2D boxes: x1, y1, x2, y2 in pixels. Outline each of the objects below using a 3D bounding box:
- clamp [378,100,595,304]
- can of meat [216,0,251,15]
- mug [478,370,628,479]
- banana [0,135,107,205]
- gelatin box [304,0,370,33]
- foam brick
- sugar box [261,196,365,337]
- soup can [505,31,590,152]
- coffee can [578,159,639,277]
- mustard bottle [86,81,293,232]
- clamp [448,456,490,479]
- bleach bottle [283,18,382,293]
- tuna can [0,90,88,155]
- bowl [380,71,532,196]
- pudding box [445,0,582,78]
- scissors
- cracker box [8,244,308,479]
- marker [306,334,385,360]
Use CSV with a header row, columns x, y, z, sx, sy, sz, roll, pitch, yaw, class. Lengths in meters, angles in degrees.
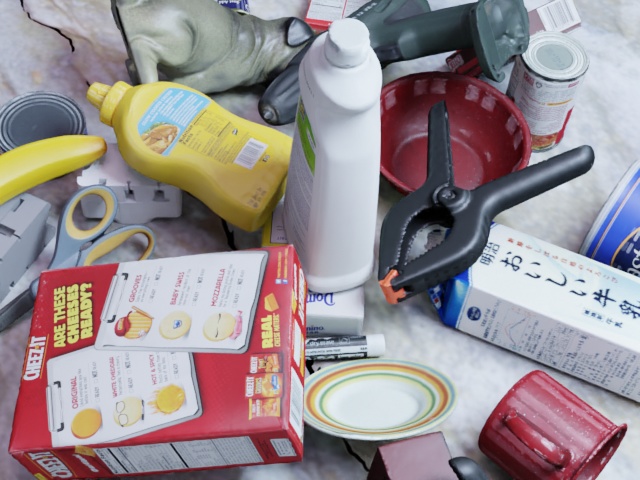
x,y,z,sx,sy,sz,roll,pitch,yaw,class
0.124,-0.029,0.904,0.165,0.036,0.209,16,60,33,clamp
-0.123,-0.242,1.109,0.102,0.057,0.084,-4,53,-8,can of meat
0.173,0.154,0.821,0.082,0.117,0.093,38,98,26,mug
-0.270,-0.038,0.900,0.070,0.037,0.197,34,58,18,banana
0.026,-0.246,1.140,0.073,0.030,0.089,10,55,4,gelatin box
0.070,0.188,0.805,0.051,0.078,0.053,-10,56,-13,foam brick
-0.006,0.001,0.953,0.093,0.048,0.176,4,58,-1,sugar box
0.216,-0.144,1.038,0.068,0.102,0.068,2,54,-3,soup can
0.314,0.007,0.938,0.140,0.103,0.102,32,58,17,coffee can
-0.117,-0.087,0.927,0.191,0.058,0.096,28,54,5,mustard bottle
0.131,0.241,0.770,0.171,0.039,0.120,34,98,-15,clamp
0.013,-0.065,0.818,0.068,0.251,0.102,-13,59,-13,bleach bottle
-0.263,-0.099,1.009,0.086,0.034,0.086,2,55,-3,tuna can
0.116,-0.085,1.016,0.162,0.055,0.162,2,55,-3,bowl
0.196,-0.202,1.083,0.113,0.090,0.039,-25,92,-22,pudding box
-0.237,0.021,0.908,0.201,0.016,0.096,-24,105,-21,scissors
-0.118,0.097,0.833,0.214,0.072,0.164,-7,53,9,cracker box
-0.006,0.092,0.902,0.121,0.020,0.020,-3,55,-5,marker
